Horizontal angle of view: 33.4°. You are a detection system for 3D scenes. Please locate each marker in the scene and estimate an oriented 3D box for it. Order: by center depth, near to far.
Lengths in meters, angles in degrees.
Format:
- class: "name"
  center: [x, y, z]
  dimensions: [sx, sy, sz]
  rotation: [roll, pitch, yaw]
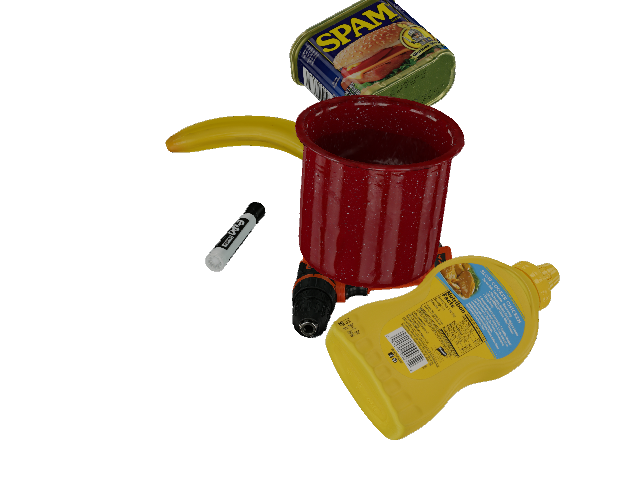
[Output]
- class: "marker"
  center: [-0.080, -0.006, 1.028]
  dimensions: [0.020, 0.020, 0.121]
  rotation: [0, 26, 19]

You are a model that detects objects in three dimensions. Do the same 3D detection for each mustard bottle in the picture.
- class: "mustard bottle"
  center: [0.105, 0.064, 0.803]
  dimensions: [0.191, 0.096, 0.058]
  rotation: [-27, -20, -24]

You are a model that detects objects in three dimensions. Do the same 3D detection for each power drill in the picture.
- class: "power drill"
  center: [0.061, 0.055, 1.240]
  dimensions: [0.187, 0.057, 0.184]
  rotation: [1, 28, 5]

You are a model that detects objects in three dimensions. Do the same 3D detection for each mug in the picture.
- class: "mug"
  center: [0.034, -0.032, 0.613]
  dimensions: [0.093, 0.081, 0.117]
  rotation: [14, 33, 15]

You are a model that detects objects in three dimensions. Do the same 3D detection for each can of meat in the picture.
- class: "can of meat"
  center: [0.042, -0.134, 0.824]
  dimensions: [0.102, 0.084, 0.057]
  rotation: [-31, -31, -18]

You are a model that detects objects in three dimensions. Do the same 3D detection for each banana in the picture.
- class: "banana"
  center: [-0.086, -0.124, 1.287]
  dimensions: [0.198, 0.037, 0.069]
  rotation: [8, 40, 15]
